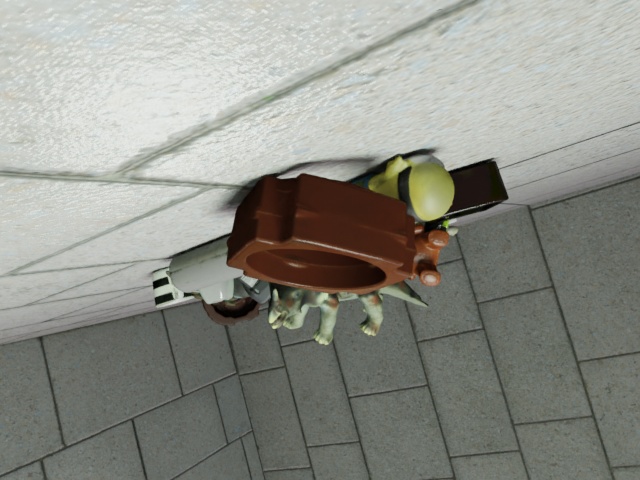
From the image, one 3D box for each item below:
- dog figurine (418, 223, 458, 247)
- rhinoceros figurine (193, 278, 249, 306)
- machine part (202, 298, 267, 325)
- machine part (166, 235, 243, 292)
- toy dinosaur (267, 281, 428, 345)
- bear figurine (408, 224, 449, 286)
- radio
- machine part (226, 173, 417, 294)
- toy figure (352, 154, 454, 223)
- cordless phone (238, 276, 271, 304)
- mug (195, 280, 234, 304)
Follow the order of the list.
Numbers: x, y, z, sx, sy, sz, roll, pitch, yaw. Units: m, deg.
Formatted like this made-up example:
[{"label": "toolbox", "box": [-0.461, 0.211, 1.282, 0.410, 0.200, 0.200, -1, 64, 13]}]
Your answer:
[{"label": "dog figurine", "box": [0.228, -0.025, 1.260, 0.172, 0.121, 0.190, 14, -175, 10]}, {"label": "rhinoceros figurine", "box": [-0.197, 0.082, 1.168, 0.190, 0.112, 0.073, 3, 158, 3]}, {"label": "machine part", "box": [-0.226, 0.135, 1.393, 0.179, 0.179, 0.056, -14, 177, -19]}, {"label": "machine part", "box": [-0.193, 0.043, 0.980, 0.243, 0.079, 0.079, -20, 173, 33]}, {"label": "toy dinosaur", "box": [0.052, 0.081, 1.016, 0.405, 0.192, 0.131, -10, -152, -32]}, {"label": "bear figurine", "box": [0.152, 0.014, 1.112, 0.196, 0.120, 0.132, 14, -177, -2]}, {"label": "radio", "box": [0.257, -0.080, 1.001, 0.131, 0.073, 0.229, -16, 175, 7]}, {"label": "machine part", "box": [-0.001, 0.000, 0.657, 0.201, 0.087, 0.201, 12, 161, -20]}, {"label": "toy figure", "box": [0.095, -0.054, 0.721, 0.180, 0.089, 0.082, -23, 179, 40]}, {"label": "cordless phone", "box": [-0.087, 0.047, 1.102, 0.146, 0.089, 0.184, -52, 172, 8]}, {"label": "mug", "box": [-0.227, 0.077, 1.091, 0.110, 0.107, 0.081, -18, 173, 10]}]
